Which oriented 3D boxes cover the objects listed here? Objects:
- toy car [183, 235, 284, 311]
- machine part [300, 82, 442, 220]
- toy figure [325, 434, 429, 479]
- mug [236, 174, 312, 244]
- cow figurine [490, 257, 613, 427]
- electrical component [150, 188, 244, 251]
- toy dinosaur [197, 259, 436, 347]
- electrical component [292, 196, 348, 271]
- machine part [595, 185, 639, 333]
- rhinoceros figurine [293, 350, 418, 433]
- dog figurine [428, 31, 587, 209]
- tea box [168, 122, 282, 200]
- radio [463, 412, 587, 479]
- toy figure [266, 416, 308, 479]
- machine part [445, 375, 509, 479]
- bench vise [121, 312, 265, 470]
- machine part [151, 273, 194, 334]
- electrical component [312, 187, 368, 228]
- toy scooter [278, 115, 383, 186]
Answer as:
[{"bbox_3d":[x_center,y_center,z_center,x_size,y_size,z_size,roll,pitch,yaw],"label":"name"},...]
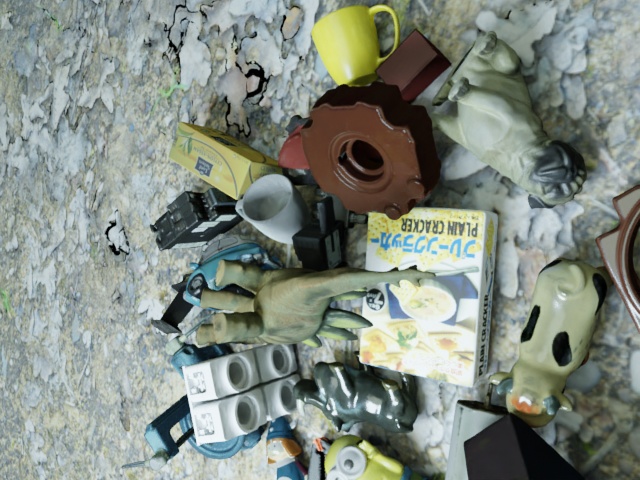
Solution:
[{"bbox_3d":[-0.143,0.043,0.868,0.162,0.109,0.103,-30,57,20],"label":"toy car"},{"bbox_3d":[0.059,-0.106,0.657,0.180,0.056,0.179,24,141,21],"label":"machine part"},{"bbox_3d":[0.089,0.333,0.722,0.180,0.089,0.082,27,70,8],"label":"toy figure"},{"bbox_3d":[-0.066,-0.035,0.806,0.110,0.107,0.081,-7,59,25],"label":"mug"},{"bbox_3d":[0.258,0.116,0.595,0.086,0.127,0.194,20,98,34],"label":"cow figurine"},{"bbox_3d":[-0.196,-0.038,0.891,0.134,0.115,0.058,-33,78,28],"label":"electrical component"},{"bbox_3d":[-0.040,0.084,0.695,0.471,0.198,0.105,152,122,-64],"label":"toy dinosaur"},{"bbox_3d":[-0.002,-0.002,0.769,0.048,0.075,0.119,5,119,32],"label":"electrical component"},{"bbox_3d":[0.401,0.018,0.528,0.201,0.087,0.201,-28,74,30],"label":"machine part"},{"bbox_3d":[0.049,0.221,0.766,0.191,0.073,0.112,4,102,31],"label":"rhinoceros figurine"},{"bbox_3d":[0.237,-0.144,0.645,0.190,0.121,0.172,31,72,-5],"label":"dog figurine"},{"bbox_3d":[-0.151,-0.127,0.873,0.170,0.098,0.068,32,107,27],"label":"tea box"},{"bbox_3d":[0.253,0.299,0.546,0.229,0.131,0.073,42,112,-6],"label":"radio"},{"bbox_3d":[-0.047,0.349,0.832,0.064,0.057,0.154,-22,74,-1],"label":"toy figure"},{"bbox_3d":[0.191,0.285,0.648,0.079,0.079,0.243,4,81,32],"label":"machine part"},{"bbox_3d":[-0.192,0.255,0.828,0.129,0.240,0.223,-29,91,25],"label":"bench vise"},{"bbox_3d":[-0.234,0.102,0.918,0.084,0.139,0.039,-12,125,29],"label":"machine part"},{"bbox_3d":[0.031,-0.050,0.801,0.094,0.021,0.063,9,94,33],"label":"electrical component"},{"bbox_3d":[0.015,-0.147,0.769,0.184,0.075,0.135,3,109,31],"label":"toy scooter"}]
